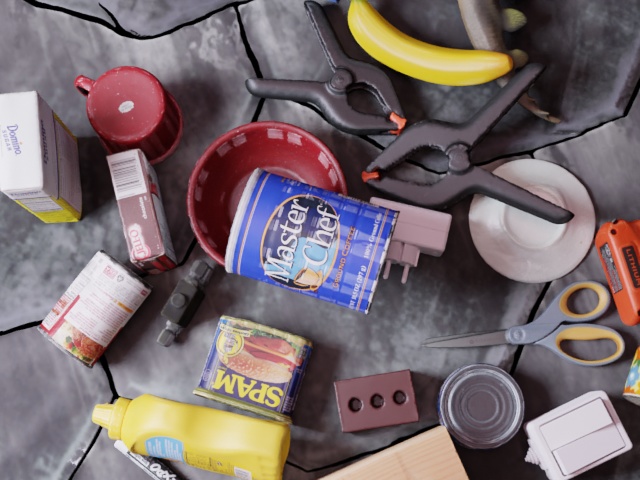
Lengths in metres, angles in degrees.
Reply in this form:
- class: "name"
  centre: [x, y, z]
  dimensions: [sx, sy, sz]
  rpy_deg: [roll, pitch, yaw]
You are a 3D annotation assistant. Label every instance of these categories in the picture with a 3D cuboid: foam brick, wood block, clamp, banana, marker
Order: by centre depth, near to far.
- class: "wood block"
  centre: [0.041, 0.260, 1.018]
  dimensions: [0.206, 0.090, 0.091]
  rpy_deg: [-23, 80, -2]
- class: "foam brick"
  centre: [0.056, 0.159, 1.053]
  dimensions: [0.078, 0.051, 0.053]
  rpy_deg: [-10, 81, 0]
- class: "marker"
  centre: [-0.153, 0.236, 1.064]
  dimensions: [0.121, 0.020, 0.020]
  rpy_deg: [38, 84, 7]
- class: "clamp"
  centre: [0.146, -0.092, 1.084]
  dimensions: [0.210, 0.036, 0.164]
  rpy_deg: [-4, 85, 12]
- class: "banana"
  centre: [0.102, -0.198, 1.101]
  dimensions: [0.198, 0.070, 0.037]
  rpy_deg: [29, 52, 15]
- class: "clamp"
  centre: [0.021, -0.173, 1.117]
  dimensions: [0.171, 0.039, 0.120]
  rpy_deg: [26, 88, 2]

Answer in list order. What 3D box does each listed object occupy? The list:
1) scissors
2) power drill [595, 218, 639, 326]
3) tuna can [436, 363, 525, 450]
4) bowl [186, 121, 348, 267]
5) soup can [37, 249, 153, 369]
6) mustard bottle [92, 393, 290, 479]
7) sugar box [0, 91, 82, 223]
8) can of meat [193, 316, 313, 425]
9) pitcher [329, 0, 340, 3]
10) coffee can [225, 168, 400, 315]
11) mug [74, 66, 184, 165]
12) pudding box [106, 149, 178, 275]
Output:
- class: "scissors"
  centre: [0.209, 0.078, 1.080]
  dimensions: [0.202, 0.016, 0.096]
  rpy_deg: [10, 80, 3]
- class: "power drill"
  centre: [0.384, 0.024, 1.063]
  dimensions: [0.187, 0.057, 0.184]
  rpy_deg: [-16, 76, -4]
- class: "tuna can"
  centre: [0.159, 0.165, 1.058]
  dimensions: [0.086, 0.034, 0.086]
  rpy_deg: [0, 81, 2]
- class: "bowl"
  centre: [-0.052, -0.037, 1.087]
  dimensions: [0.162, 0.055, 0.162]
  rpy_deg: [0, 81, 2]
- class: "soup can"
  centre: [-0.224, 0.068, 1.070]
  dimensions: [0.068, 0.068, 0.102]
  rpy_deg: [36, 83, 7]
- class: "mustard bottle"
  centre: [-0.126, 0.189, 1.032]
  dimensions: [0.191, 0.096, 0.058]
  rpy_deg: [12, 64, 5]
- class: "sugar box"
  centre: [-0.272, -0.076, 1.040]
  dimensions: [0.048, 0.176, 0.093]
  rpy_deg: [-6, 81, 0]
- class: "can of meat"
  centre: [-0.064, 0.128, 1.061]
  dimensions: [0.102, 0.057, 0.084]
  rpy_deg: [17, 79, 4]
- class: "pitcher"
  centre: [-0.087, -0.320, 1.095]
  dimensions: [0.243, 0.149, 0.145]
  rpy_deg: [8, 86, 6]
- class: "coffee can"
  centre: [-0.007, 0.001, 0.998]
  dimensions: [0.140, 0.103, 0.103]
  rpy_deg: [17, 82, 4]
- class: "mug"
  centre: [-0.201, -0.135, 1.095]
  dimensions: [0.117, 0.081, 0.093]
  rpy_deg: [34, 83, 7]
- class: "pudding box"
  centre: [-0.178, -0.026, 1.073]
  dimensions: [0.039, 0.090, 0.113]
  rpy_deg: [-13, 80, -2]
